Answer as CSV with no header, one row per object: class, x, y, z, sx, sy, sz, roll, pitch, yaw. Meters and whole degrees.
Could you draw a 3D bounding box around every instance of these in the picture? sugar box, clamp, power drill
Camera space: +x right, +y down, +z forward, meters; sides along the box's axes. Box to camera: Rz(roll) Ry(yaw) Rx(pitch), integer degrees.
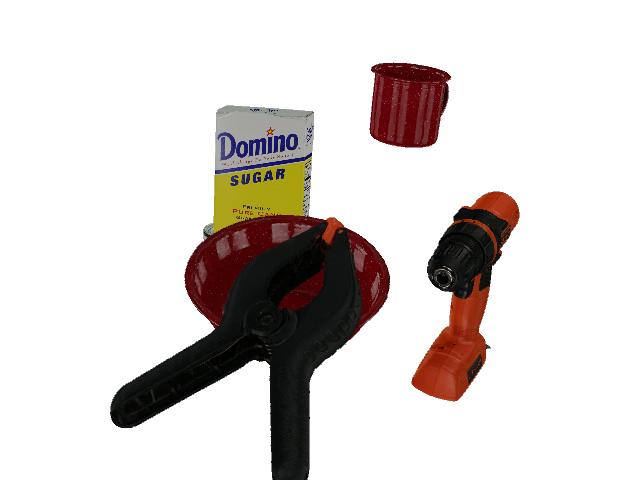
sugar box,-0.058,-0.042,1.057,0.093,0.176,0.048,5,16,10
clamp,-0.021,0.062,0.591,0.120,0.171,0.039,30,-25,25
power drill,0.137,0.060,1.040,0.057,0.188,0.184,20,30,20

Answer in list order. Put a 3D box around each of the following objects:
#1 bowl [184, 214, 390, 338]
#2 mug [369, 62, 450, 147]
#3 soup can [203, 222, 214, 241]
bowl,-0.026,0.047,0.854,0.162,0.055,0.162,1,37,-1
mug,0.110,-0.161,1.260,0.093,0.081,0.117,23,28,37
soup can,-0.102,0.034,1.243,0.068,0.102,0.068,0,20,0
